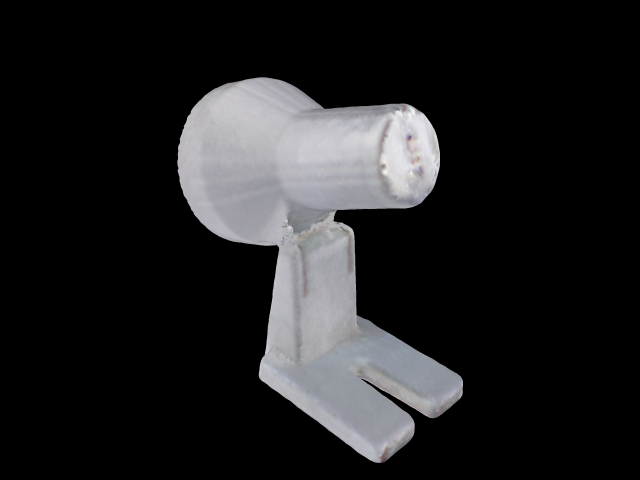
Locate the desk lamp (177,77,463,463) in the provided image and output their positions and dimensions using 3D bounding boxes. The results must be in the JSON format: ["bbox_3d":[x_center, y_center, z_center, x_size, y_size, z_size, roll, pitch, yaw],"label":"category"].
[{"bbox_3d":[0.004,0.001,0.400,0.202,0.214,0.118,25,37,39],"label":"desk lamp"}]
